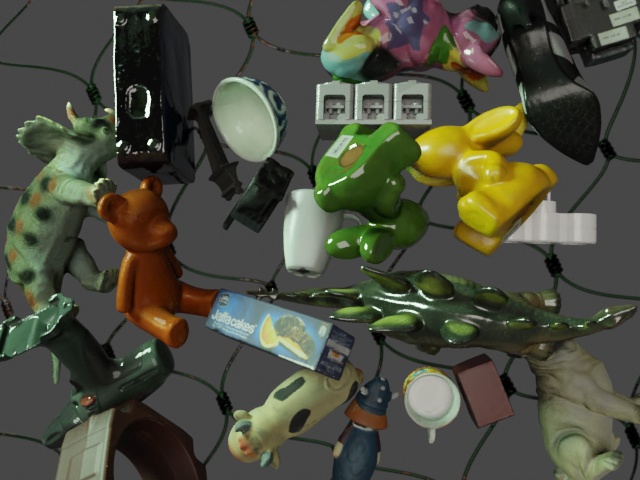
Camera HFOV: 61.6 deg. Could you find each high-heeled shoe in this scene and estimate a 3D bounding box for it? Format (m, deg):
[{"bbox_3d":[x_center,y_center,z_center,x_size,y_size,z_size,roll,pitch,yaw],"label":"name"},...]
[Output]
[{"bbox_3d":[0.312,-0.227,0.739,0.086,0.145,0.248,-22,116,24],"label":"high-heeled shoe"}]

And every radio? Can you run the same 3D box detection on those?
[{"bbox_3d":[-0.228,-0.197,0.747,0.073,0.131,0.229,-5,86,4],"label":"radio"}]

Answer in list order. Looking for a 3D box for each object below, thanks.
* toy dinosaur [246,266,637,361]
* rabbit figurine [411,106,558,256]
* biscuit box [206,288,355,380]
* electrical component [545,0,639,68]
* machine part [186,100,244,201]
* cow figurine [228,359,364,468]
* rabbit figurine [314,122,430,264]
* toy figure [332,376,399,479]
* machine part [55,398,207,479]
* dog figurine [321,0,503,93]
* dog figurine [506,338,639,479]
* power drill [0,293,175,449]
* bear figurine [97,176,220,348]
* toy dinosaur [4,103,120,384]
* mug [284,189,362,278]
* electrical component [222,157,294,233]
[{"bbox_3d":[0.119,0.082,0.663,0.472,0.198,0.105,-5,72,38],"label":"toy dinosaur"},{"bbox_3d":[0.194,-0.091,0.671,0.173,0.121,0.162,40,91,27],"label":"rabbit figurine"},{"bbox_3d":[-0.058,0.118,0.695,0.203,0.062,0.059,11,73,37],"label":"biscuit box"},{"bbox_3d":[0.374,-0.308,0.731,0.115,0.058,0.134,-14,85,7],"label":"electrical component"},{"bbox_3d":[-0.146,-0.124,0.752,0.039,0.084,0.138,-22,94,-18],"label":"machine part"},{"bbox_3d":[-0.035,0.222,0.703,0.195,0.127,0.085,-37,81,0],"label":"cow figurine"},{"bbox_3d":[0.080,-0.041,0.675,0.170,0.121,0.159,45,66,-32],"label":"rabbit figurine"},{"bbox_3d":[0.057,0.257,0.726,0.058,0.064,0.154,11,81,44],"label":"toy figure"},{"bbox_3d":[-0.228,0.319,0.664,0.087,0.201,0.201,-29,39,10],"label":"machine part"},{"bbox_3d":[0.134,-0.253,0.729,0.219,0.108,0.191,35,89,4],"label":"dog figurine"},{"bbox_3d":[0.300,0.199,0.696,0.191,0.121,0.172,37,87,21],"label":"dog figurine"},{"bbox_3d":[-0.331,0.180,0.715,0.232,0.086,0.207,-29,122,3],"label":"power drill"},{"bbox_3d":[-0.212,0.024,0.717,0.132,0.120,0.195,15,116,21],"label":"bear figurine"},{"bbox_3d":[-0.377,-0.012,0.764,0.192,0.131,0.404,27,95,20],"label":"toy dinosaur"},{"bbox_3d":[-0.001,-0.002,0.727,0.110,0.080,0.107,12,73,-2],"label":"mug"},{"bbox_3d":[-0.090,-0.049,0.747,0.048,0.075,0.119,32,124,-10],"label":"electrical component"}]
